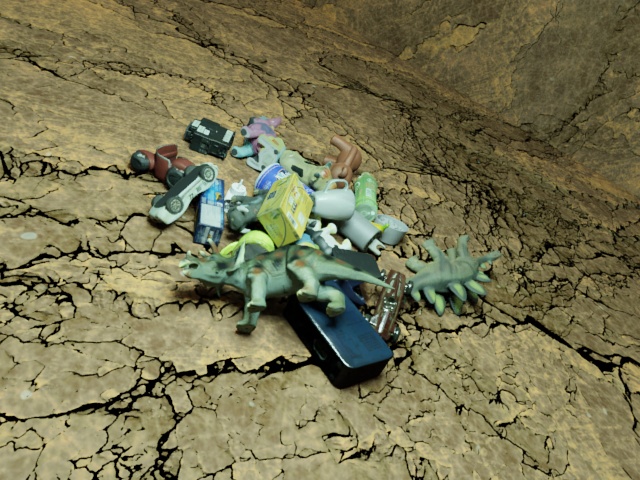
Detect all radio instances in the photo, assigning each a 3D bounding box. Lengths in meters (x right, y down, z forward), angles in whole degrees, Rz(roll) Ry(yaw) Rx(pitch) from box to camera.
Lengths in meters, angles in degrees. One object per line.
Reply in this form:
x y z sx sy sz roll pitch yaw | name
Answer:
0.032 0.192 1.126 0.131 0.073 0.230 -11 47 -40 | radio

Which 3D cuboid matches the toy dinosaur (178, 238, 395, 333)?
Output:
-0.068 0.067 1.087 0.405 0.131 0.192 -7 54 -4 | toy dinosaur

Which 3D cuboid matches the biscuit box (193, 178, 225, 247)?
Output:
-0.265 -0.073 1.286 0.059 0.062 0.203 12 36 -19 | biscuit box

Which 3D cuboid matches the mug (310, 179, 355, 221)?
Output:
0.029 -0.101 1.373 0.107 0.109 0.081 -2 30 -26 | mug

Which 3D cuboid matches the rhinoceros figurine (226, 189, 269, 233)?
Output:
-0.159 -0.069 1.307 0.112 0.073 0.190 14 25 27 | rhinoceros figurine

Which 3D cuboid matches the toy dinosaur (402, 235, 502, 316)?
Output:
0.324 0.097 1.415 0.471 0.105 0.199 -13 54 -29 | toy dinosaur

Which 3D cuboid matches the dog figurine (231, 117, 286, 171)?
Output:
-0.157 -0.300 1.619 0.192 0.108 0.219 31 32 7 | dog figurine

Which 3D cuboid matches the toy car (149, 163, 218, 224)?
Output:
-0.314 -0.112 1.246 0.074 0.056 0.202 8 47 39 | toy car

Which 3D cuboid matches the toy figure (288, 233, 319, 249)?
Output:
-0.035 0.042 1.259 0.089 0.082 0.180 44 7 -32 | toy figure

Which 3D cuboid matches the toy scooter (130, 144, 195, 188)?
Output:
-0.373 -0.191 1.362 0.184 0.075 0.135 26 34 7 | toy scooter

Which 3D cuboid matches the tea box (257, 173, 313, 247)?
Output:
-0.079 -0.072 1.265 0.098 0.068 0.170 59 24 -23 | tea box

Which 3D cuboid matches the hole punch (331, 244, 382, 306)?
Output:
0.069 0.083 1.264 0.116 0.092 0.142 16 29 -16 | hole punch

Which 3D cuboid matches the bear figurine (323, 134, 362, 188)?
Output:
0.052 -0.224 1.649 0.132 0.120 0.196 28 39 9 | bear figurine

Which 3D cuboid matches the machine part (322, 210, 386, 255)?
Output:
0.081 -0.046 1.462 0.243 0.079 0.079 41 37 20 | machine part

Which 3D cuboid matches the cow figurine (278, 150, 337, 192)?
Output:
-0.034 -0.181 1.474 0.195 0.127 0.085 36 59 22 | cow figurine

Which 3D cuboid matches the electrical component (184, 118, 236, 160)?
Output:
-0.319 -0.294 1.545 0.134 0.058 0.115 21 33 -8 | electrical component

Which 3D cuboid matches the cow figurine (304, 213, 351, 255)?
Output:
-0.004 -0.003 1.365 0.098 0.068 0.167 -17 52 -38 | cow figurine

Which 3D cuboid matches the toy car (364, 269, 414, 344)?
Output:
0.160 0.147 1.246 0.089 0.053 0.202 23 54 4 | toy car
